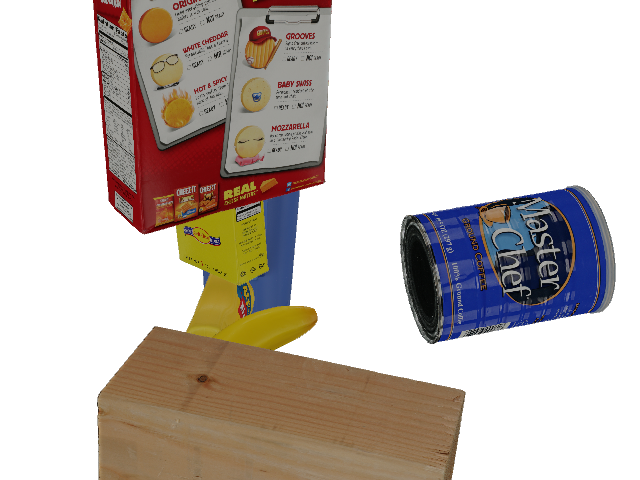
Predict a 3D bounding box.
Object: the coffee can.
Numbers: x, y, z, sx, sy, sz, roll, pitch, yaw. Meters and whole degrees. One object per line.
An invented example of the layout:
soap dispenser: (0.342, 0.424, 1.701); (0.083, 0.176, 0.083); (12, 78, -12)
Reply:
coffee can: (0.144, 0.019, 0.837); (0.140, 0.103, 0.103); (-10, 1, -8)

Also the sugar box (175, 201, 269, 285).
sugar box: (-0.097, -0.055, 0.978); (0.093, 0.176, 0.048); (19, 35, 41)

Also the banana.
banana: (-0.065, 0.101, 0.848); (0.069, 0.037, 0.197); (28, 35, 4)

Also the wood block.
wood block: (-0.023, 0.129, 0.658); (0.206, 0.090, 0.090); (11, 27, 12)

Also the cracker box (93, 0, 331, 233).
cracker box: (-0.076, -0.129, 0.772); (0.163, 0.214, 0.072); (-18, 34, -31)

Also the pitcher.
pitcher: (-0.090, -0.008, 1.338); (0.145, 0.243, 0.148); (11, 16, 36)

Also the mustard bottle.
mustard bottle: (-0.109, 0.087, 1.176); (0.058, 0.096, 0.191); (1, 27, 5)
